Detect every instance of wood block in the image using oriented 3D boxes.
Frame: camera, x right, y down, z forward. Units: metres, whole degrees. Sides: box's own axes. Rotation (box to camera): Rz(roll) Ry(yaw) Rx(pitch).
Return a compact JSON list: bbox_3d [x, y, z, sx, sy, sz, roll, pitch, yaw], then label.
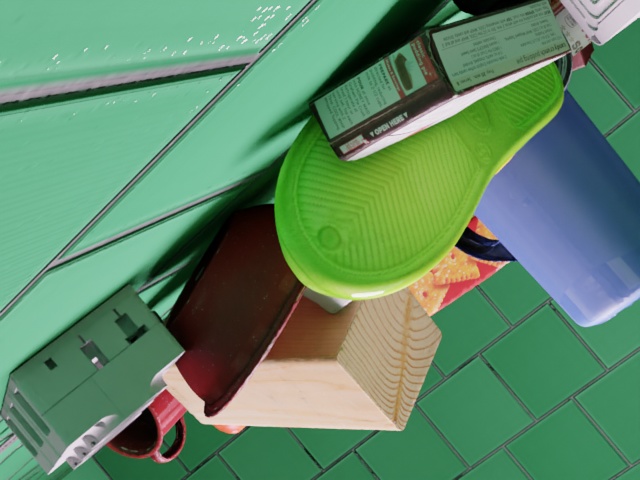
[{"bbox_3d":[-0.025,0.083,0.812,0.207,0.090,0.090,-7,-136,42],"label":"wood block"}]

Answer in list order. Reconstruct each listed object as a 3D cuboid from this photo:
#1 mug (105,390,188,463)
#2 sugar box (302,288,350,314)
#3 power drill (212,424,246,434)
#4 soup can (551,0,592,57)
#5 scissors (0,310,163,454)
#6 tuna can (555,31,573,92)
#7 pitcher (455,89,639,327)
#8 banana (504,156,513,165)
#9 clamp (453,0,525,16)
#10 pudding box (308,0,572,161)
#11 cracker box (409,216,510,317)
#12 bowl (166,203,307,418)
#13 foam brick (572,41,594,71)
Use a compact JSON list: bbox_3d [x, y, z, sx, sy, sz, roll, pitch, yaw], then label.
[{"bbox_3d":[-0.164,0.158,1.028,0.093,0.117,0.081,-16,-162,35],"label":"mug"},{"bbox_3d":[0.044,-0.042,0.733,0.176,0.048,0.093,-60,-171,-33],"label":"sugar box"},{"bbox_3d":[-0.078,0.098,1.109,0.184,0.057,0.188,-56,-160,-8],"label":"power drill"},{"bbox_3d":[0.219,-0.203,0.857,0.102,0.068,0.068,-40,178,12],"label":"soup can"},{"bbox_3d":[-0.204,0.122,0.832,0.201,0.016,0.096,-40,176,-14],"label":"scissors"},{"bbox_3d":[0.142,-0.129,0.789,0.086,0.086,0.034,-40,176,-12],"label":"tuna can"},{"bbox_3d":[0.171,-0.046,0.873,0.145,0.243,0.149,-39,175,-9],"label":"pitcher"},{"bbox_3d":[0.076,-0.045,0.813,0.198,0.037,0.069,-15,-138,57],"label":"banana"},{"bbox_3d":[0.140,-0.171,0.568,0.172,0.039,0.120,-41,-179,26],"label":"clamp"},{"bbox_3d":[0.064,-0.085,0.557,0.113,0.039,0.090,-28,-179,-44],"label":"pudding box"},{"bbox_3d":[0.126,0.003,1.102,0.213,0.072,0.164,-31,-165,-14],"label":"cracker box"},{"bbox_3d":[-0.055,0.033,0.701,0.162,0.055,0.162,-57,-171,14],"label":"bowl"},{"bbox_3d":[0.221,-0.188,1.045,0.078,0.051,0.053,-18,-162,32],"label":"foam brick"}]
